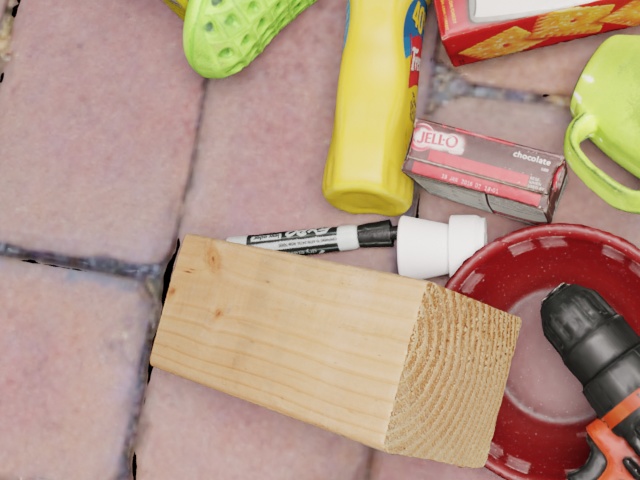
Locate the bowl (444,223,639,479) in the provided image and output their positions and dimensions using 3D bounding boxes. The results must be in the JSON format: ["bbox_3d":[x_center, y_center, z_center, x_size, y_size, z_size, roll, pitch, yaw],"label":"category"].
[{"bbox_3d":[0.149,0.072,0.662,0.162,0.055,0.162,-1,85,15],"label":"bowl"}]

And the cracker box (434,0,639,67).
[{"bbox_3d":[0.169,-0.215,0.665,0.214,0.072,0.164,-12,81,12],"label":"cracker box"}]

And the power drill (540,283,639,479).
[{"bbox_3d":[0.137,0.142,0.600,0.188,0.057,0.184,-41,68,10],"label":"power drill"}]

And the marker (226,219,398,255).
[{"bbox_3d":[-0.005,0.001,0.732,0.121,0.020,0.020,-6,80,12],"label":"marker"}]

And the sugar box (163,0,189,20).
[{"bbox_3d":[-0.083,-0.203,0.701,0.048,0.176,0.093,35,90,15],"label":"sugar box"}]

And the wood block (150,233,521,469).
[{"bbox_3d":[0.002,0.061,0.634,0.207,0.090,0.090,10,82,46],"label":"wood block"}]

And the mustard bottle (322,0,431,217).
[{"bbox_3d":[0.040,-0.116,0.700,0.058,0.096,0.191,4,82,12],"label":"mustard bottle"}]

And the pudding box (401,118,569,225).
[{"bbox_3d":[0.105,-0.040,0.664,0.090,0.113,0.039,18,89,15],"label":"pudding box"}]
